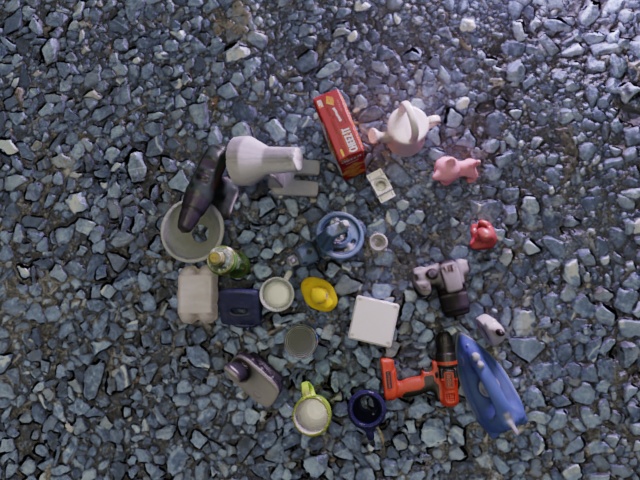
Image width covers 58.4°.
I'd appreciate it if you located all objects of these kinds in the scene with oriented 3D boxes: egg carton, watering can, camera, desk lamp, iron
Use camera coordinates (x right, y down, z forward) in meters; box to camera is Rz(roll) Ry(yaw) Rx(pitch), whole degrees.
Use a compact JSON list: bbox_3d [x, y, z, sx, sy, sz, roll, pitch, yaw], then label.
[{"bbox_3d":[-0.311,0.139,1.466,0.107,0.069,0.150,-2,83,5],"label":"egg carton"},{"bbox_3d":[0.209,-0.273,1.407,0.173,0.194,0.101,-38,82,0],"label":"watering can"},{"bbox_3d":[0.305,0.122,1.401,0.143,0.101,0.137,-13,82,3],"label":"camera"},{"bbox_3d":[-0.111,-0.182,1.413,0.203,0.213,0.118,3,84,5],"label":"desk lamp"},{"bbox_3d":[0.394,0.339,1.348,0.118,0.141,0.258,-27,82,1],"label":"iron"}]

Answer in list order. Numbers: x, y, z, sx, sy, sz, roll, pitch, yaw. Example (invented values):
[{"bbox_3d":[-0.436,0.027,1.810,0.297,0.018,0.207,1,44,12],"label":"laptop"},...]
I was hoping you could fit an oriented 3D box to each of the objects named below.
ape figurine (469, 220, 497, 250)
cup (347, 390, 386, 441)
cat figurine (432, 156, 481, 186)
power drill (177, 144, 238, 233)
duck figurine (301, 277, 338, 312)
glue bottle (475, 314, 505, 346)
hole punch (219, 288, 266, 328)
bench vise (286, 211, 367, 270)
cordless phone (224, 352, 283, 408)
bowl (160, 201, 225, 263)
[{"bbox_3d":[0.403,-0.010,1.412,0.076,0.092,0.078,41,88,8],"label":"ape figurine"},{"bbox_3d":[0.116,0.418,1.386,0.091,0.095,0.118,-10,83,4],"label":"cup"},{"bbox_3d":[0.336,-0.179,1.424,0.127,0.118,0.067,-9,83,4],"label":"cat figurine"},{"bbox_3d":[-0.272,-0.114,1.422,0.075,0.208,0.230,17,85,7],"label":"power drill"},{"bbox_3d":[-0.005,0.135,1.433,0.104,0.086,0.077,42,88,8],"label":"duck figurine"},{"bbox_3d":[0.408,0.214,1.345,0.037,0.173,0.078,-32,82,1],"label":"glue bottle"},{"bbox_3d":[-0.197,0.171,1.442,0.108,0.091,0.101,0,83,5],"label":"hole punch"},{"bbox_3d":[0.021,0.013,1.377,0.121,0.220,0.207,44,89,8],"label":"bench vise"},{"bbox_3d":[-0.167,0.340,1.373,0.147,0.185,0.094,36,88,8],"label":"cordless phone"},{"bbox_3d":[-0.320,-0.020,1.482,0.167,0.075,0.167,-1,83,5],"label":"bowl"}]
